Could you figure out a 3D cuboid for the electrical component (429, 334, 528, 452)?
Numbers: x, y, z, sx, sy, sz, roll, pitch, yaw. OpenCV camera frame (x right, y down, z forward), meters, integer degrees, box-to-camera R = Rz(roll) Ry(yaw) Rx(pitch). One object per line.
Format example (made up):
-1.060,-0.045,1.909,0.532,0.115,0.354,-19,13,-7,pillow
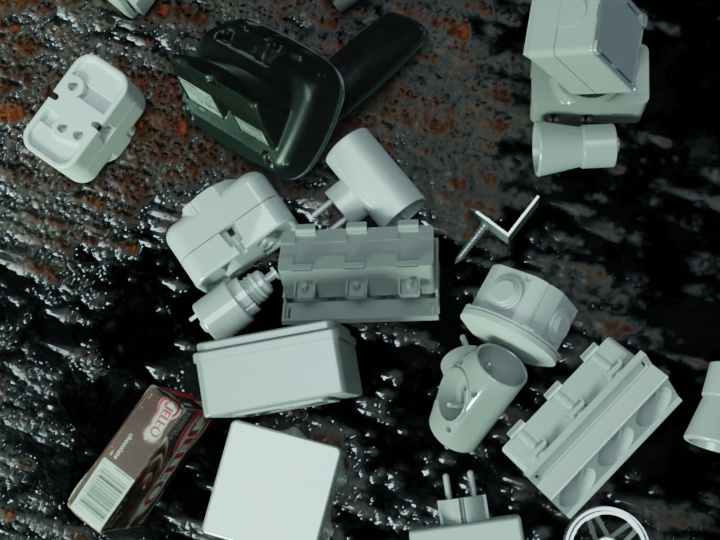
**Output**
0.084,0.084,0.822,0.044,0.077,0.079,11,38,-26,electrical component

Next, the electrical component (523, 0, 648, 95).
0.167,-0.169,0.791,0.061,0.096,0.061,4,79,36,electrical component

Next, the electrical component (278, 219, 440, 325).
0.000,0.000,0.841,0.121,0.063,0.078,-2,51,7,electrical component

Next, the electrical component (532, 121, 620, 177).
0.173,-0.098,0.856,0.065,0.044,0.044,-2,79,2,electrical component

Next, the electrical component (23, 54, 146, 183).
-0.228,-0.124,0.901,0.054,0.059,0.095,34,86,12,electrical component

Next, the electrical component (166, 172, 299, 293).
-0.105,-0.033,0.872,0.095,0.053,0.059,-35,77,0,electrical component

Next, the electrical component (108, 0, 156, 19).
-0.189,-0.273,0.923,0.061,0.061,0.096,41,87,12,electrical component

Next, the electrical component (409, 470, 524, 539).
0.079,0.190,0.811,0.083,0.047,0.075,-9,79,6,electrical component

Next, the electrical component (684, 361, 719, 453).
0.273,0.101,0.806,0.044,0.044,0.065,17,77,10,electrical component

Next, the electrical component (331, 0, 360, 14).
-0.008,-0.244,0.906,0.046,0.040,0.040,-35,77,7,electrical component

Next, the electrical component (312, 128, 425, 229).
-0.002,-0.061,0.869,0.079,0.043,0.077,-39,77,-1,electrical component

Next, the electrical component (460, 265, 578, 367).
0.121,0.036,0.818,0.080,0.080,0.051,28,79,11,electrical component

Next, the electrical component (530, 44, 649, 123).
0.182,-0.149,0.855,0.089,0.055,0.050,1,80,7,electrical component

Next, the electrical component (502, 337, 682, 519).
0.170,0.114,0.801,0.121,0.078,0.063,-46,48,-2,electrical component

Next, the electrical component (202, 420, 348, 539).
-0.064,0.170,0.832,0.100,0.048,0.099,14,82,9,electrical component

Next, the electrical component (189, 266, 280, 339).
-0.098,0.025,0.868,0.078,0.040,0.040,-37,77,-1,electrical component

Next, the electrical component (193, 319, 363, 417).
-0.059,0.078,0.819,0.109,0.108,0.056,-11,81,5,electrical component
